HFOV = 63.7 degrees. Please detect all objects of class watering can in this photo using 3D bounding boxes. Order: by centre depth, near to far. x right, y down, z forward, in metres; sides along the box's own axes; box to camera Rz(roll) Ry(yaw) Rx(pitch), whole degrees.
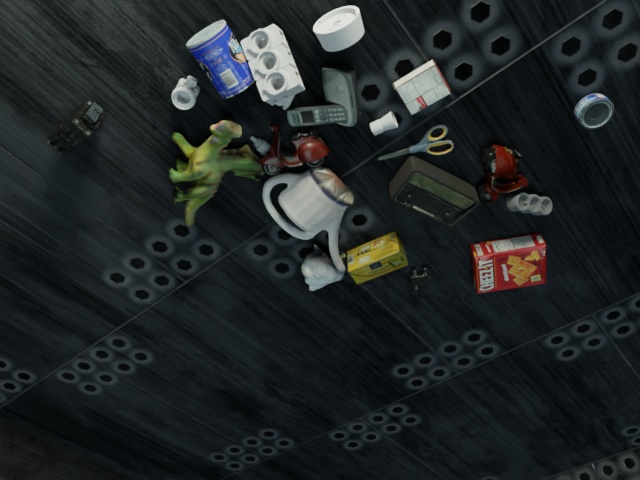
[{"bbox_3d":[0.004,-0.072,1.429,0.345,0.106,0.221,42,117,-15],"label":"watering can"}]

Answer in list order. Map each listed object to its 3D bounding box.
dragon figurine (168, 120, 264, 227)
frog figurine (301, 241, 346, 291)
[{"bbox_3d":[-0.268,-0.171,1.371,0.243,0.125,0.401,-2,146,-6],"label":"dragon figurine"},{"bbox_3d":[0.001,0.102,1.573,0.137,0.125,0.157,11,118,-34],"label":"frog figurine"}]
